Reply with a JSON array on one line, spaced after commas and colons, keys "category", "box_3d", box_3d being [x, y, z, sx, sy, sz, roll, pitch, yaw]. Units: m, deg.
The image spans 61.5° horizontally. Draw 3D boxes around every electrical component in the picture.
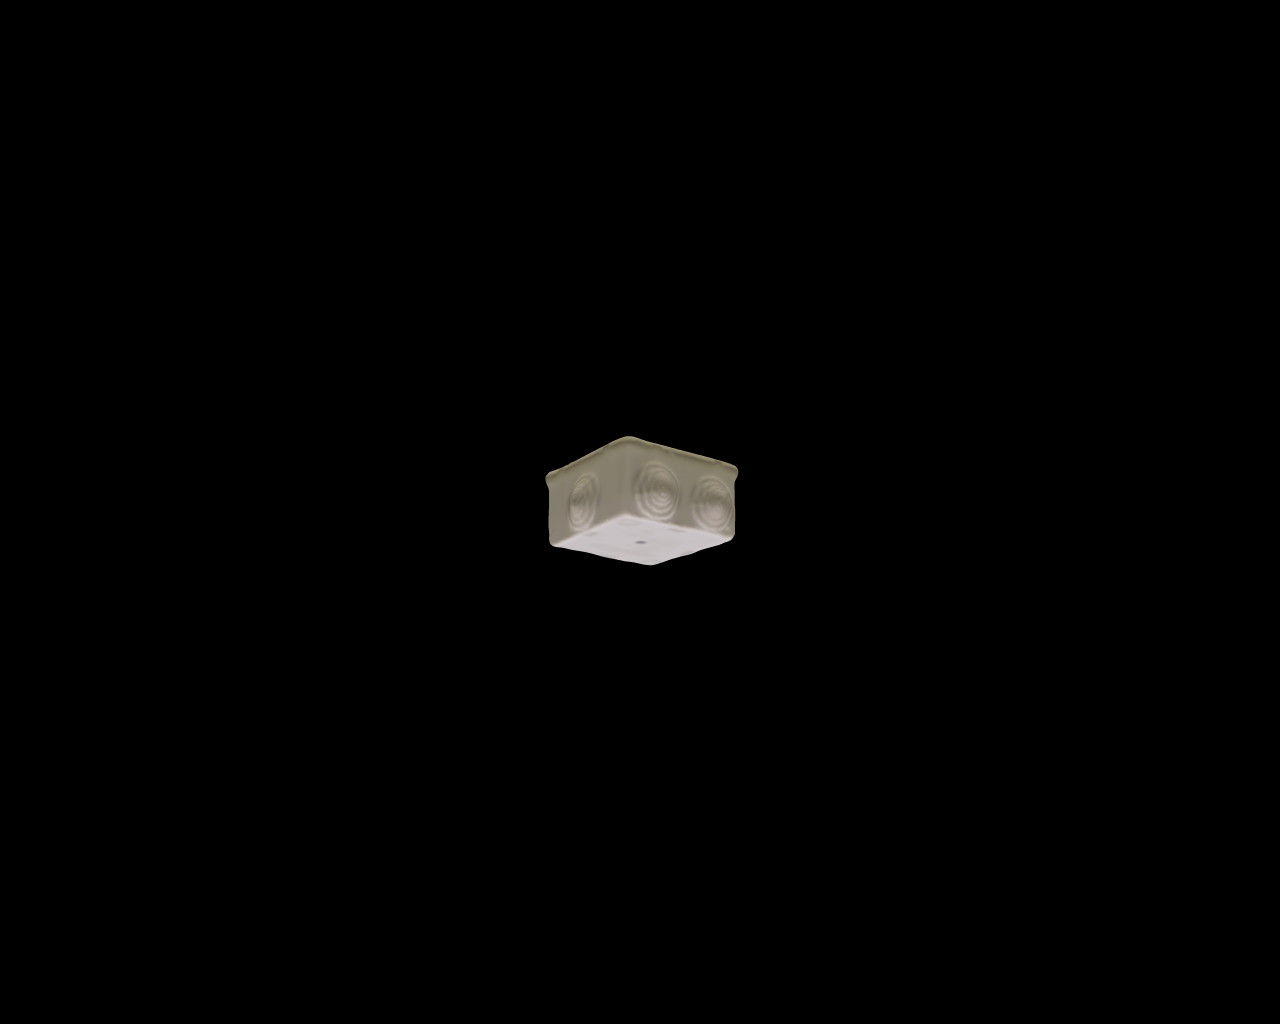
[{"category": "electrical component", "box_3d": [0.001, -0.003, 0.650, 0.100, 0.048, 0.099, 13, -22, -36]}]
